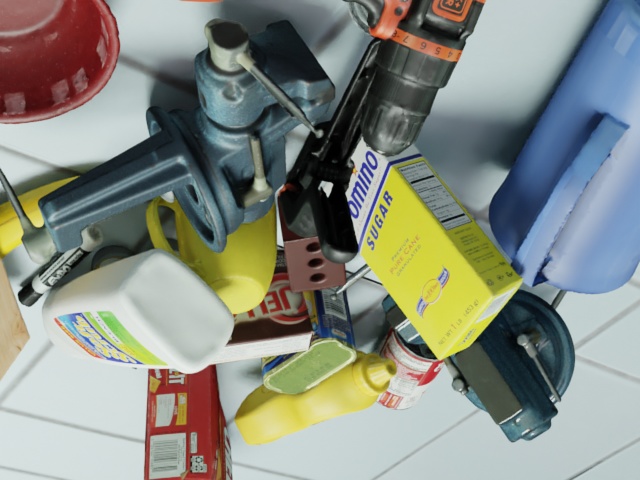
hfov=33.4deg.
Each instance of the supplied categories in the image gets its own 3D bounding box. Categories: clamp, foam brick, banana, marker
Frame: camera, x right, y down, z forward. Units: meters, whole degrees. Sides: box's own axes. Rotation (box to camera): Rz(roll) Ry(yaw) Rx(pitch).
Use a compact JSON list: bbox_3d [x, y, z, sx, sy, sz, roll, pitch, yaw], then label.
[{"bbox_3d":[0.005,-0.044,0.808,0.036,0.164,0.210,17,162,-13],"label":"clamp"},{"bbox_3d":[-0.006,0.001,0.938,0.053,0.051,0.078,-8,142,0],"label":"foam brick"},{"bbox_3d":[-0.237,-0.016,0.893,0.198,0.037,0.069,-26,163,26],"label":"banana"},{"bbox_3d":[-0.234,0.026,0.956,0.020,0.020,0.121,26,131,-35],"label":"marker"}]

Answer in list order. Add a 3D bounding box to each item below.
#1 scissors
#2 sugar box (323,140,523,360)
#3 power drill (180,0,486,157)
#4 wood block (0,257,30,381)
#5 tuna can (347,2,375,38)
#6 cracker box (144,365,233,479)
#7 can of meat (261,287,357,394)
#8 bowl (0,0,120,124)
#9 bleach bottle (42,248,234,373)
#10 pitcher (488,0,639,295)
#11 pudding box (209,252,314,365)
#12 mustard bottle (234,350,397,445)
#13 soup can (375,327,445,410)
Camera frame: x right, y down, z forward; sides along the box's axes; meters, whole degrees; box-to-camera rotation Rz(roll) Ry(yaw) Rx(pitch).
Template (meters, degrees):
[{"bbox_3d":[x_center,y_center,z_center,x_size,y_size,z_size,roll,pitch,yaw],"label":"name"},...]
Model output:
[{"bbox_3d":[-0.186,0.063,1.011,0.096,0.016,0.202,11,137,-26],"label":"scissors"},{"bbox_3d":[0.076,-0.002,0.852,0.048,0.176,0.093,-21,154,-40],"label":"sugar box"},{"bbox_3d":[0.009,-0.155,0.648,0.187,0.057,0.184,14,107,-22],"label":"power drill"},{"bbox_3d":[-0.316,0.033,0.856,0.090,0.090,0.206,11,137,15],"label":"wood block"},{"bbox_3d":[0.059,-0.180,0.736,0.086,0.034,0.086,-5,142,-4],"label":"tuna can"},{"bbox_3d":[-0.132,0.226,1.110,0.072,0.164,0.214,-5,141,-1],"label":"cracker box"},{"bbox_3d":[-0.014,0.089,1.021,0.057,0.084,0.102,26,131,-36],"label":"can of meat"},{"bbox_3d":[-0.214,-0.149,0.705,0.162,0.055,0.162,-6,146,-4],"label":"bowl"},{"bbox_3d":[-0.176,0.072,0.923,0.102,0.068,0.251,47,150,-16],"label":"bleach bottle"},{"bbox_3d":[0.225,-0.076,0.813,0.145,0.149,0.243,3,137,-14],"label":"pitcher"},{"bbox_3d":[-0.069,0.062,0.962,0.113,0.090,0.039,-9,145,-12],"label":"pudding box"},{"bbox_3d":[0.004,0.153,1.075,0.192,0.058,0.096,-27,180,42],"label":"mustard bottle"},{"bbox_3d":[0.091,0.121,1.092,0.068,0.068,0.102,6,140,-17],"label":"soup can"}]
